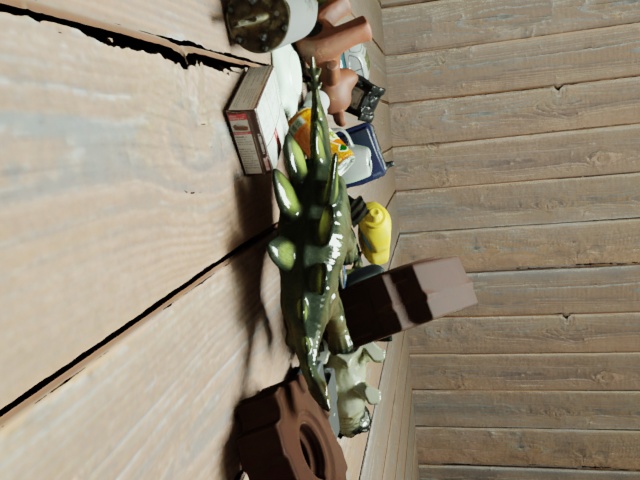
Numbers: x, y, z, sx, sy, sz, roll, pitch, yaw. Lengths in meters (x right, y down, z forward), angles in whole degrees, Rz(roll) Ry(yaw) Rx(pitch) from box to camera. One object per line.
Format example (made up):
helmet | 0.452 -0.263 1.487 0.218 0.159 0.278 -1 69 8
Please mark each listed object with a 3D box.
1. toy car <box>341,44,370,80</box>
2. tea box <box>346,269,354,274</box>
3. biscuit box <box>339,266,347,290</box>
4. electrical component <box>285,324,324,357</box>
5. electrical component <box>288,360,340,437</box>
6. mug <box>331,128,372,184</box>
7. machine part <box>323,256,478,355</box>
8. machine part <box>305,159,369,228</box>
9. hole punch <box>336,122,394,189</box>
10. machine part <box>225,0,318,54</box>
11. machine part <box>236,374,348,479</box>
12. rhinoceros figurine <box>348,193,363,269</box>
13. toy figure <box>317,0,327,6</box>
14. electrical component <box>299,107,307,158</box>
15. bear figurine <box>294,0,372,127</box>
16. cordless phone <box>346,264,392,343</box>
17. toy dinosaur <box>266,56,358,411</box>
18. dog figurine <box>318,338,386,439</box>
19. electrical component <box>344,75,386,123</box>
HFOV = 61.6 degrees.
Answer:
toy car | 0.051 -0.357 1.099 0.109 0.103 0.161 -82 164 -45
tea box | 0.068 0.152 1.103 0.098 0.068 0.169 -51 135 -72
biscuit box | -0.002 -0.003 0.857 0.059 0.063 0.202 -75 158 -58
electrical component | -0.020 0.126 0.779 0.078 0.045 0.102 -62 146 -63
electrical component | -0.012 0.242 0.760 0.115 0.058 0.134 -61 146 -70
mug | 0.039 -0.149 0.976 0.081 0.107 0.109 -61 147 -69
machine part | 0.111 0.096 0.803 0.201 0.201 0.087 -4 70 -47
machine part | 0.021 -0.079 0.889 0.139 0.039 0.084 42 -18 31
hole punch | 0.064 -0.161 1.051 0.092 0.142 0.115 -49 120 -74
machine part | -0.054 -0.281 0.672 0.243 0.079 0.079 -64 148 -63
machine part | -0.023 0.238 0.591 0.179 0.056 0.179 58 14 -25
rhinoceros figurine | 0.038 -0.018 1.010 0.190 0.073 0.112 70 22 -53
toy figure | -0.007 -0.439 0.920 0.180 0.082 0.089 35 51 -77
electrical component | -0.024 -0.170 0.892 0.063 0.021 0.093 -73 159 -55
bear figurine | 0.032 -0.307 0.950 0.120 0.132 0.195 61 4 34
cordless phone | 0.112 0.098 1.027 0.184 0.089 0.146 -49 128 -52
toy dinosaur | -0.005 -0.026 0.680 0.198 0.105 0.471 83 3 -57
dog figurine | 0.045 0.250 0.959 0.190 0.121 0.172 91 8 -58
electrical component | 0.060 -0.284 1.043 0.048 0.119 0.074 -6 124 -50
